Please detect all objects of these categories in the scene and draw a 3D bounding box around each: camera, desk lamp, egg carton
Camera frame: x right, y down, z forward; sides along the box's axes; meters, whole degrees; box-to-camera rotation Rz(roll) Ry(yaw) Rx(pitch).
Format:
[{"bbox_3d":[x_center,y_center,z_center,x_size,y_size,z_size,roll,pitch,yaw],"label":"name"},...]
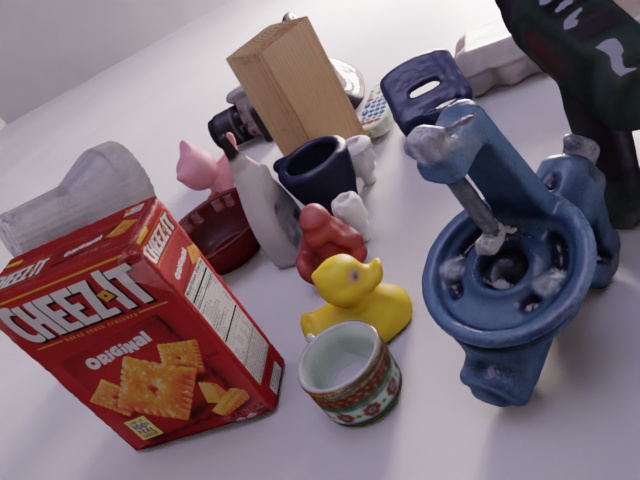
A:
[{"bbox_3d":[-0.140,-0.237,1.062,0.136,0.101,0.143,-23,32,14],"label":"camera"},{"bbox_3d":[-0.277,0.011,0.721,0.117,0.214,0.203,4,46,44],"label":"desk lamp"},{"bbox_3d":[0.255,-0.258,0.777,0.150,0.070,0.107,-15,35,26],"label":"egg carton"}]

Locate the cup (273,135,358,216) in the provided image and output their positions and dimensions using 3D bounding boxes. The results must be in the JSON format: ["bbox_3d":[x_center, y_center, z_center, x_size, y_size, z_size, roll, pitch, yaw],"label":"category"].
[{"bbox_3d":[-0.001,-0.065,0.704,0.117,0.095,0.092,4,46,44],"label":"cup"}]

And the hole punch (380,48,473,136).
[{"bbox_3d":[0.145,-0.188,0.754,0.108,0.091,0.101,-25,32,10],"label":"hole punch"}]

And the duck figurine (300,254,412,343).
[{"bbox_3d":[0.023,0.053,0.524,0.104,0.086,0.077,-25,32,11],"label":"duck figurine"}]

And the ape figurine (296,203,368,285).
[{"bbox_3d":[0.006,0.002,0.606,0.077,0.092,0.076,-18,34,22],"label":"ape figurine"}]

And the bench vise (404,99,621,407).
[{"bbox_3d":[0.129,-0.021,0.406,0.121,0.220,0.207,-8,39,34],"label":"bench vise"}]

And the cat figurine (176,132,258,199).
[{"bbox_3d":[-0.170,-0.115,0.899,0.128,0.118,0.067,-46,34,-22],"label":"cat figurine"}]

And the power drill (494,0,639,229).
[{"bbox_3d":[0.217,-0.121,0.482,0.075,0.209,0.229,-26,32,9],"label":"power drill"}]

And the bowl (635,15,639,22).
[{"bbox_3d":[0.382,-0.182,0.553,0.167,0.075,0.167,-22,32,15],"label":"bowl"}]

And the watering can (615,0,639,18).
[{"bbox_3d":[0.366,-0.310,0.633,0.173,0.194,0.100,-29,31,5],"label":"watering can"}]

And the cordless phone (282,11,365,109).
[{"bbox_3d":[0.000,-0.307,0.957,0.094,0.185,0.147,-22,32,15],"label":"cordless phone"}]

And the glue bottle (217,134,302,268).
[{"bbox_3d":[-0.069,-0.052,0.667,0.037,0.173,0.078,-14,36,27],"label":"glue bottle"}]
